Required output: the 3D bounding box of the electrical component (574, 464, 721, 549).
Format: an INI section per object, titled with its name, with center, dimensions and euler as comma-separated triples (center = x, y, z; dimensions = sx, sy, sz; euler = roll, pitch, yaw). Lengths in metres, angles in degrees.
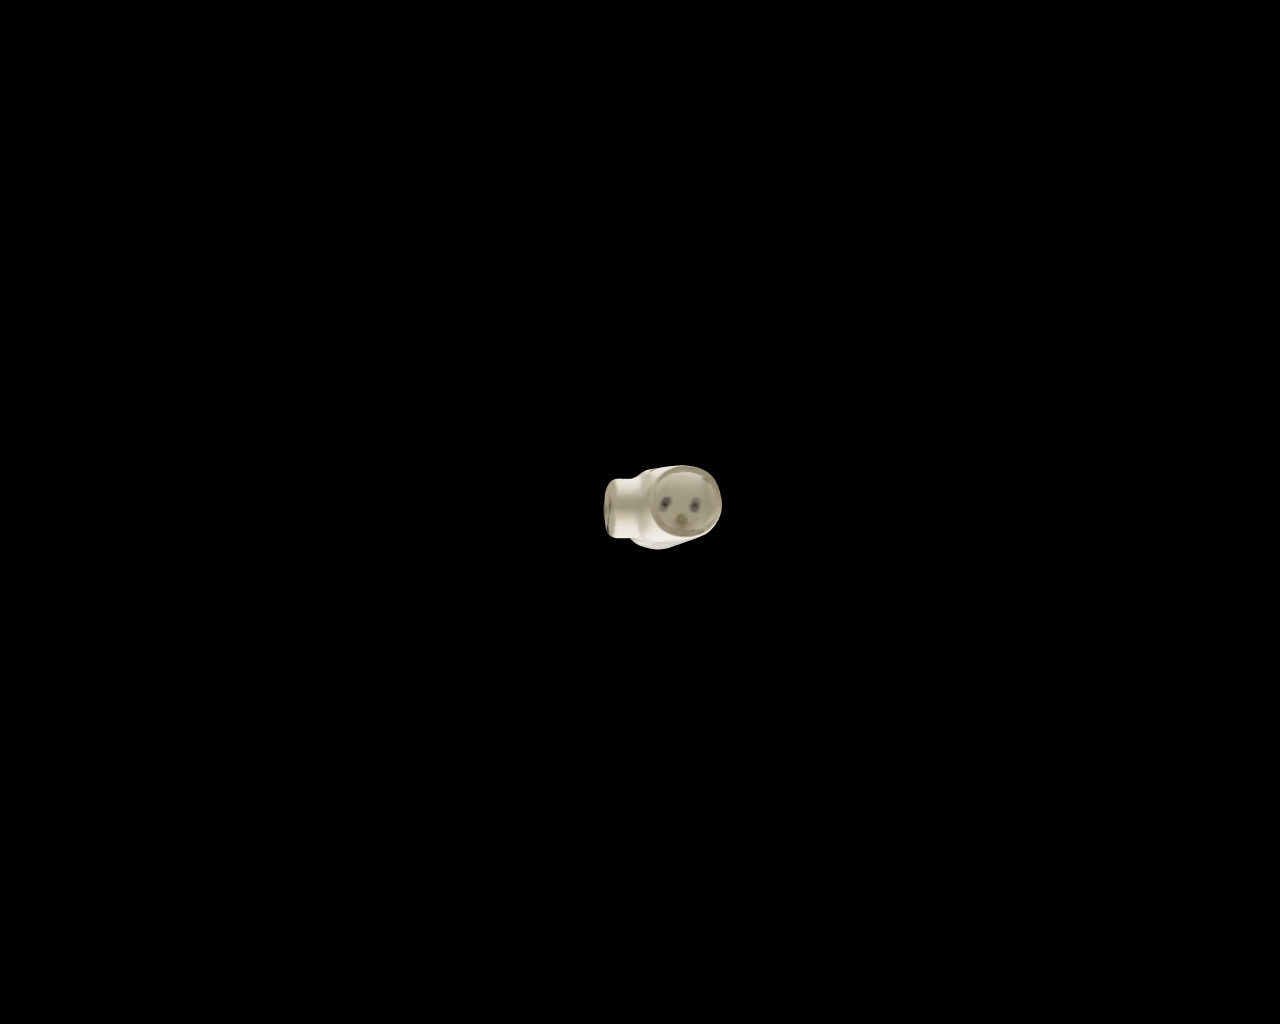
[electrical component]
center = 0.001, -0.003, 0.650
dimensions = 0.079, 0.043, 0.077
euler = 1, -7, -11
